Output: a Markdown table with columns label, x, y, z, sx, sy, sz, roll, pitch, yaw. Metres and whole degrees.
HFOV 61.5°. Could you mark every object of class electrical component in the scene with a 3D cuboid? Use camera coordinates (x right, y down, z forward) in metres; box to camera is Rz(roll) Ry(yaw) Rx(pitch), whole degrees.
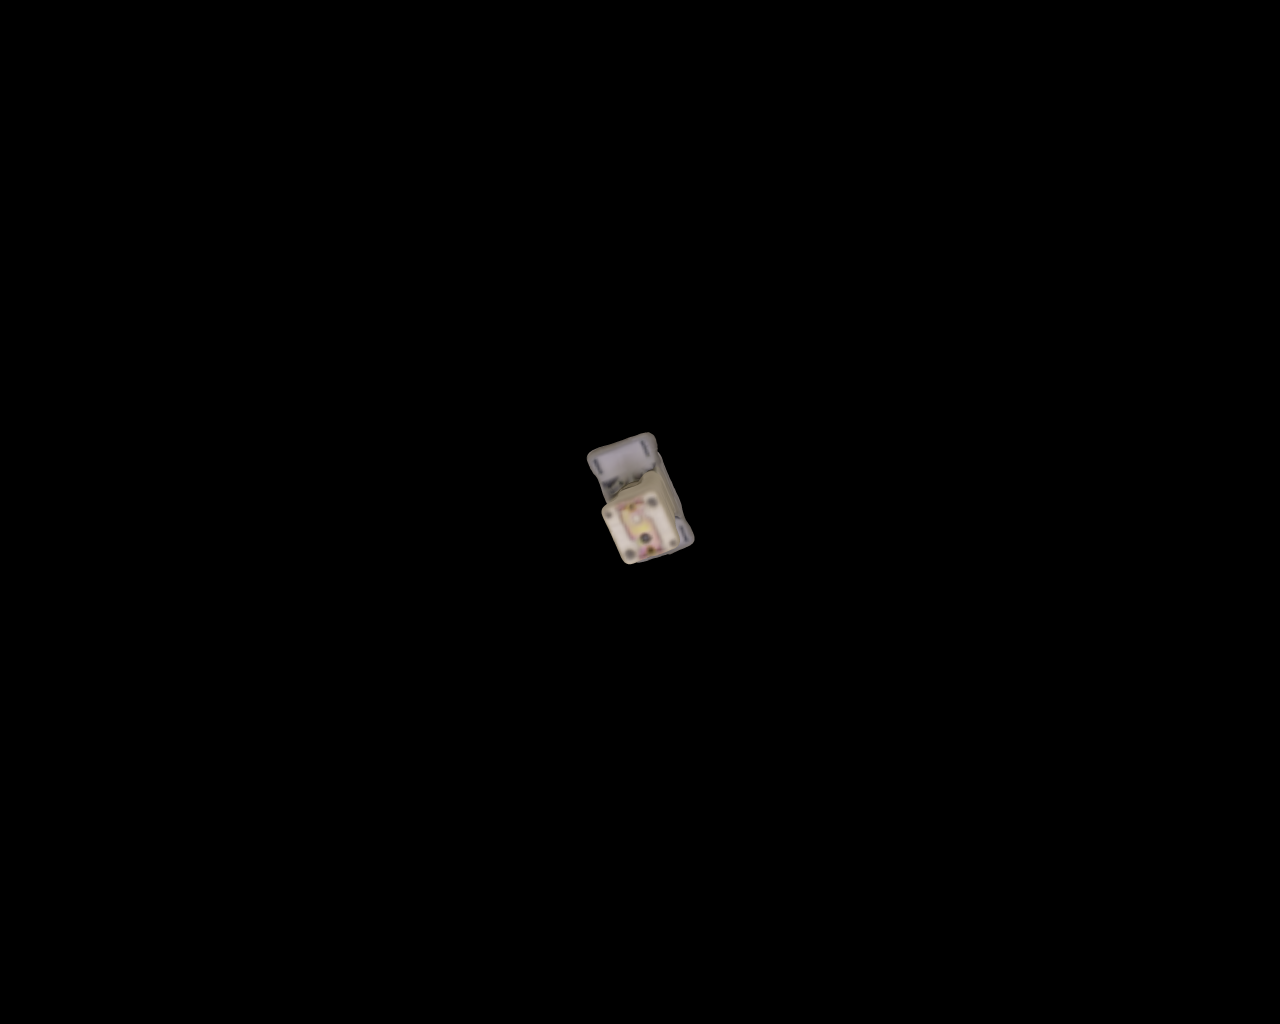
| label | x | y | z | sx | sy | sz | roll | pitch | yaw |
| --- | --- | --- | --- | --- | --- | --- | --- | --- | --- |
| electrical component | 0.001 | -0.003 | 0.650 | 0.042 | 0.081 | 0.064 | -20 | 24 | 9 |
